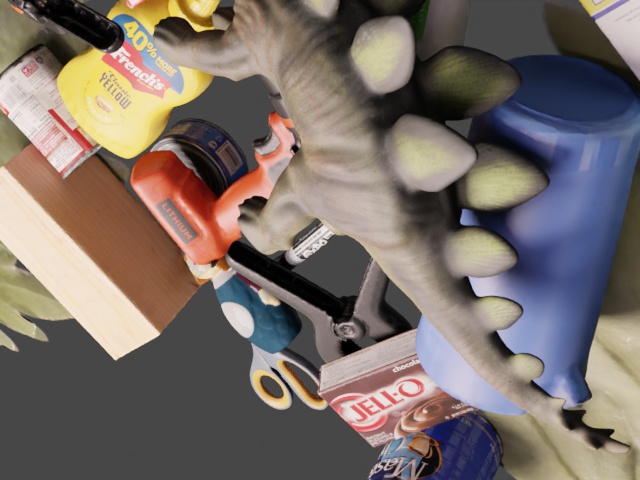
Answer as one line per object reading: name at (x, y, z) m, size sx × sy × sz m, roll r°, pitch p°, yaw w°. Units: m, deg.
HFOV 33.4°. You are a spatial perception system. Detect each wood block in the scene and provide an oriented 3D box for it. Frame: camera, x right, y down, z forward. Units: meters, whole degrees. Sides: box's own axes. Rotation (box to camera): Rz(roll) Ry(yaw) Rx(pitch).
wood block at (-0.220, 0.001, 1.017) m, size 0.206 × 0.090 × 0.090 m, roll 49°, pitch 136°, yaw -11°

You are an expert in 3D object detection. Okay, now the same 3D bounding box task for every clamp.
clamp at (0.034, 0.062, 0.931) m, size 0.165 × 0.036 × 0.210 m, roll -16°, pitch 124°, yaw 32°
clamp at (-0.212, -0.186, 0.842) m, size 0.120 × 0.039 × 0.172 m, roll 42°, pitch 177°, yaw -16°

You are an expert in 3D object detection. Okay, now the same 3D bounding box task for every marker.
marker at (-0.006, 0.001, 0.927) m, size 0.020 × 0.020 × 0.121 m, roll 45°, pitch 132°, yaw -7°

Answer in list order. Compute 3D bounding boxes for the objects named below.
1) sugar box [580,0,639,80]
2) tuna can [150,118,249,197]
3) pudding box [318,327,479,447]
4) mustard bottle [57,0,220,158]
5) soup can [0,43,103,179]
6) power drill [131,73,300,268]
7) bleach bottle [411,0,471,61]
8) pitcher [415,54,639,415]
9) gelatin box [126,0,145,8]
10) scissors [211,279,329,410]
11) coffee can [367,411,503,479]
sugar box at (0.190, -0.182, 0.639) m, size 0.176 × 0.048 × 0.094 m, roll 48°, pitch 135°, yaw -15°
tuna can at (-0.107, -0.061, 0.934) m, size 0.086 × 0.033 × 0.086 m, roll 18°, pitch 132°, yaw 20°
pudding box at (0.068, 0.129, 0.932) m, size 0.114 × 0.039 × 0.090 m, roll -27°, pitch 126°, yaw 24°
mustard bottle at (-0.136, -0.148, 0.864) m, size 0.096 × 0.058 × 0.192 m, roll 50°, pitch 135°, yaw -6°
soup can at (-0.237, -0.115, 0.948) m, size 0.102 × 0.068 × 0.069 m, roll 49°, pitch 135°, yaw -10°
power drill at (-0.056, -0.069, 0.846) m, size 0.188 × 0.057 × 0.184 m, roll -23°, pitch 115°, yaw 26°
bleach bottle at (0.055, -0.234, 0.671) m, size 0.103 × 0.068 × 0.251 m, roll 19°, pitch 130°, yaw 20°
pitcher at (0.142, -0.008, 0.763) m, size 0.149 × 0.145 × 0.243 m, roll 10°, pitch 127°, yaw 5°
gelatin box at (-0.101, -0.211, 0.779) m, size 0.089 × 0.073 × 0.030 m, roll -21°, pitch 112°, yaw 42°
scissors at (-0.071, 0.099, 1.056) m, size 0.201 × 0.016 × 0.096 m, roll 45°, pitch 136°, yaw -7°
coffee can at (0.095, 0.226, 0.964) m, size 0.103 × 0.140 × 0.103 m, roll 17°, pitch 132°, yaw 20°
